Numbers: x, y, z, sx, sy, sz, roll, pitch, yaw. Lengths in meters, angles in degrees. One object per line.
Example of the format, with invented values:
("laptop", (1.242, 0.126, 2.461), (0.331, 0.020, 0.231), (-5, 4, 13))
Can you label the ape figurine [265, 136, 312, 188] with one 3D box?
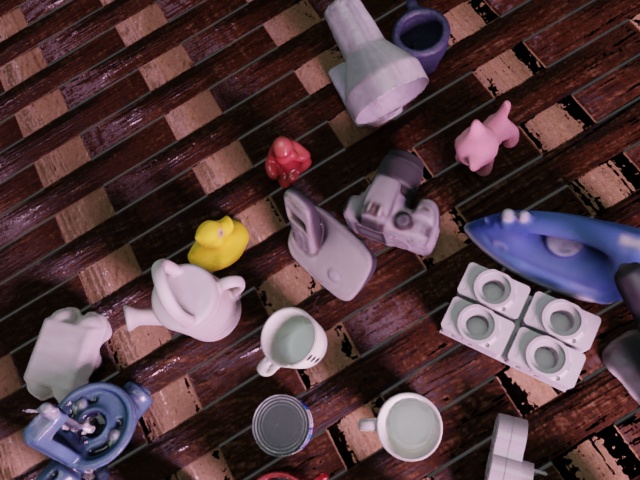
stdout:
("ape figurine", (-0.056, -0.136, 0.928), (0.077, 0.092, 0.076), (-5, 72, 10))

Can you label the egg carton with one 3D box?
("egg carton", (-0.397, 0.184, 0.908), (0.107, 0.069, 0.150), (9, 75, 14))

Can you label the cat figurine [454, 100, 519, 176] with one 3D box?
("cat figurine", (0.247, -0.153, 0.858), (0.067, 0.118, 0.128), (37, 83, 20))

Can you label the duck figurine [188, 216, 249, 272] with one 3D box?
("duck figurine", (-0.171, 0.001, 0.911), (0.104, 0.086, 0.077), (-37, 69, -1))

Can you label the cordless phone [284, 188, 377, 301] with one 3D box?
("cordless phone", (0.008, 0.003, 0.821), (0.147, 0.185, 0.094), (38, 84, 20))

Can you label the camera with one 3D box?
("camera", (0.121, -0.065, 0.865), (0.143, 0.101, 0.137), (21, 78, 17))

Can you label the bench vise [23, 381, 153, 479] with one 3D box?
("bench vise", (-0.335, 0.289, 0.782), (0.121, 0.220, 0.207), (14, 76, 16))

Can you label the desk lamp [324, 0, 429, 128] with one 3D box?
("desk lamp", (0.074, -0.255, 0.874), (0.118, 0.214, 0.203), (-28, 69, 2))

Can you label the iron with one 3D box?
("iron", (0.326, -0.002, 0.782), (0.257, 0.142, 0.119), (16, 77, 16))

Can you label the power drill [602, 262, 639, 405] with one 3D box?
("power drill", (0.415, 0.141, 0.683), (0.075, 0.209, 0.229), (-37, 69, -1))

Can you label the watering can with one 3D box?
("watering can", (-0.198, 0.090, 0.830), (0.173, 0.194, 0.100), (-42, 69, -3))

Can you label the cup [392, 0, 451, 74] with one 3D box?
("cup", (0.163, -0.327, 0.942), (0.091, 0.095, 0.117), (-15, 70, 7))
